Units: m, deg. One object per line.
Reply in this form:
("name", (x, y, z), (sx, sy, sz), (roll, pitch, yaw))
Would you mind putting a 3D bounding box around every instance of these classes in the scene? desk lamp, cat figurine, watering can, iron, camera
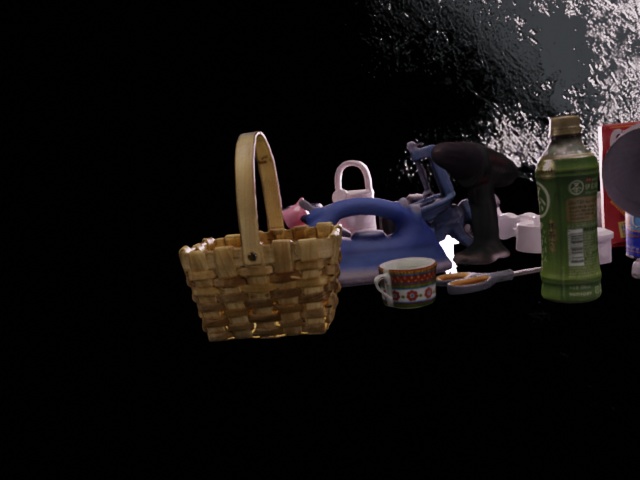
("desk lamp", (0.455, -0.055, 0.745), (0.117, 0.213, 0.204), (1, 10, 42))
("cat figurine", (-0.042, -0.040, 1.353), (0.067, 0.118, 0.127), (-10, 9, -27))
("watering can", (0.084, -0.101, 1.423), (0.101, 0.194, 0.173), (-5, 8, 4))
("iron", (0.086, -0.007, 0.924), (0.258, 0.141, 0.118), (-7, 8, -8))
("camera", (0.217, -0.054, 1.329), (0.143, 0.101, 0.136), (-7, 8, -7))

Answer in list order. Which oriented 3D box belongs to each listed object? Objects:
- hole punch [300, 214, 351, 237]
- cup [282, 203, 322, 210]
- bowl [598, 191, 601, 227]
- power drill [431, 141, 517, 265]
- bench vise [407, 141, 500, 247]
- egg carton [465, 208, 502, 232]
("hole punch", (0.013, -0.013, 1.214), (0.101, 0.091, 0.108), (-7, 8, -13))
("cup", (-0.048, -0.041, 1.446), (0.118, 0.095, 0.091), (-9, 9, -26))
("bowl", (0.586, -0.059, 1.204), (0.167, 0.075, 0.167), (-5, 8, 1))
("power drill", (0.270, -0.067, 0.986), (0.075, 0.208, 0.230), (2, 11, 43))
("bench vise", (0.246, -0.093, 1.153), (0.208, 0.220, 0.121), (-8, 8, -18))
("egg carton", (0.345, -0.046, 1.295), (0.107, 0.069, 0.151), (-1, 9, 32))
